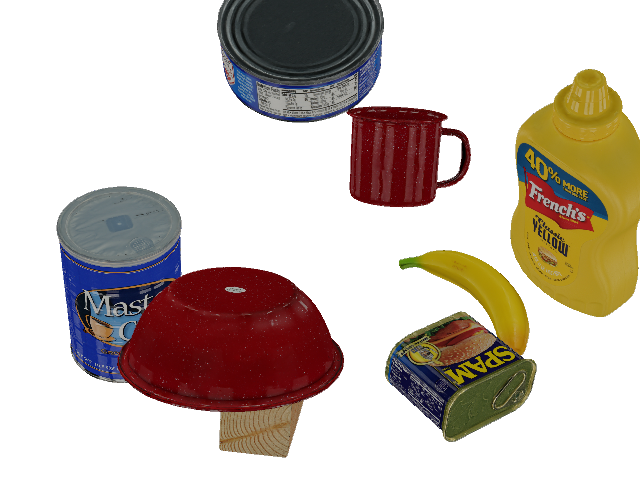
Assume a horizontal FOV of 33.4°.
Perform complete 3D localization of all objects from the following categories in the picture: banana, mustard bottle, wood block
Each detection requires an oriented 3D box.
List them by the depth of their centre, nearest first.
[{"bbox_3d":[0.170,-0.036,0.702,0.058,0.191,0.096,-33,54,-18],"label":"mustard bottle"},{"bbox_3d":[0.166,0.057,1.120,0.069,0.037,0.198,-36,40,-13],"label":"banana"},{"bbox_3d":[-0.071,0.202,1.435,0.091,0.090,0.206,5,15,4],"label":"wood block"}]

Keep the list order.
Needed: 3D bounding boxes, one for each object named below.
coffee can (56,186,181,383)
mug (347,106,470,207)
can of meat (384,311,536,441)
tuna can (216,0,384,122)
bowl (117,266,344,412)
[{"bbox_3d":[-0.171,0.039,0.930,0.103,0.140,0.103,3,39,-2],"label":"coffee can"},{"bbox_3d":[0.081,-0.078,0.994,0.117,0.081,0.093,2,14,-2],"label":"mug"},{"bbox_3d":[0.119,0.113,0.916,0.101,0.057,0.084,-20,41,-31],"label":"can of meat"},{"bbox_3d":[-0.010,-0.103,0.558,0.086,0.086,0.034,0,-34,1],"label":"tuna can"},{"bbox_3d":[-0.062,0.060,0.754,0.162,0.055,0.162,2,19,-1],"label":"bowl"}]
